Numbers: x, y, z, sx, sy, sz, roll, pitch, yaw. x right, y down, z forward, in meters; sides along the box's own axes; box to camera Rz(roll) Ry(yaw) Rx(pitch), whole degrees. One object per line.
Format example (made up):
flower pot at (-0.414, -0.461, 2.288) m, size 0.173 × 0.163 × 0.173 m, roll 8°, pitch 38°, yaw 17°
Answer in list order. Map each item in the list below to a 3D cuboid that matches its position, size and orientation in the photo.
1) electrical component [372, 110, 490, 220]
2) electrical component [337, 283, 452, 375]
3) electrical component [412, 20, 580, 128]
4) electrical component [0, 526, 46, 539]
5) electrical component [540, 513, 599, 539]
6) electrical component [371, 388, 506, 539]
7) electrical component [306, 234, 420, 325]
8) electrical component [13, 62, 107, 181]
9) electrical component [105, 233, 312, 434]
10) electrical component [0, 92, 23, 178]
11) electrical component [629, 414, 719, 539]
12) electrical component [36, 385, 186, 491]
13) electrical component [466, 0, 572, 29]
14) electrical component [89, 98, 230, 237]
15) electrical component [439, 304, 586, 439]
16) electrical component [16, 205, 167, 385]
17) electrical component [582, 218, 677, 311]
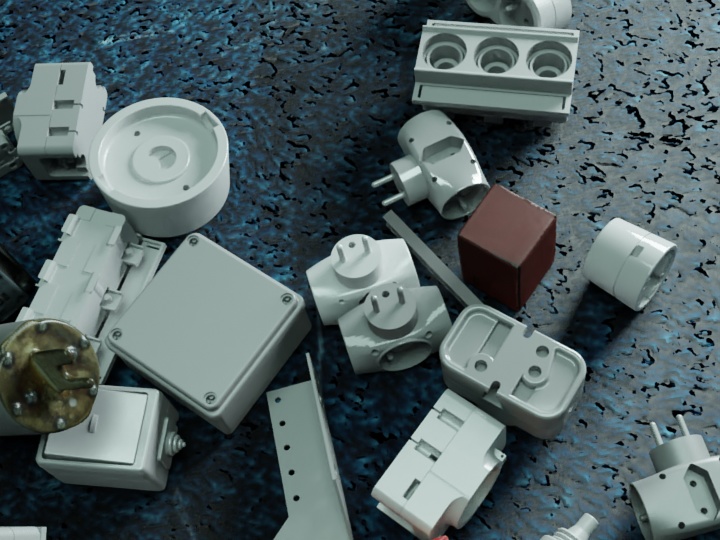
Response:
electrical component at (0.049, -0.075, 0.839) m, size 0.079 × 0.043 × 0.077 m, roll -25°, pitch 64°, yaw -5°
electrical component at (0.024, 0.035, 0.768) m, size 0.077 × 0.079 × 0.044 m, roll -18°, pitch 59°, yaw -1°
electrical component at (0.109, -0.154, 0.858) m, size 0.121 × 0.063 × 0.078 m, roll 7°, pitch 65°, yaw 11°
electrical component at (-0.263, 0.256, 0.671) m, size 0.105 × 0.060 × 0.186 m, roll -6°, pitch 76°, yaw 25°
electrical component at (0.134, 0.186, 0.706) m, size 0.035 × 0.035 × 0.061 m, roll 38°, pitch 72°, yaw 22°
electrical component at (0.058, 0.137, 0.730) m, size 0.056 × 0.050 × 0.089 m, roll 32°, pitch 72°, yaw 21°
electrical component at (0.000, 0.000, 0.789) m, size 0.077 × 0.079 × 0.043 m, roll -18°, pitch 58°, yaw -1°
electrical component at (-0.252, -0.124, 0.900) m, size 0.056 × 0.050 × 0.089 m, roll 0°, pitch 64°, yaw 7°
electrical component at (-0.110, 0.046, 0.795) m, size 0.109 × 0.056 × 0.108 m, roll 31°, pitch 72°, yaw 20°
electrical component at (-0.321, -0.108, 0.907) m, size 0.081 × 0.042 × 0.063 m, roll -33°, pitch 68°, yaw -8°
electrical component at (0.217, 0.135, 0.713) m, size 0.077 × 0.043 × 0.079 m, roll -16°, pitch 63°, yaw 0°
electrical component at (-0.173, 0.118, 0.765) m, size 0.096 × 0.061 × 0.061 m, roll 3°, pitch 65°, yaw 9°
electrical component at (0.128, -0.249, 0.909) m, size 0.074 × 0.052 × 0.138 m, roll -29°, pitch 62°, yaw -28°
electrical component at (-0.155, -0.076, 0.855) m, size 0.108 × 0.060 × 0.108 m, roll -1°, pitch 58°, yaw 1°
electrical component at (0.106, 0.073, 0.750) m, size 0.095 × 0.059 × 0.053 m, roll 28°, pitch 71°, yaw 19°
electrical component at (-0.210, 0.018, 0.818) m, size 0.079 × 0.063 × 0.121 m, roll 14°, pitch 67°, yaw 14°
electrical component at (0.195, -0.005, 0.780) m, size 0.047 × 0.055 × 0.055 m, roll 33°, pitch 73°, yaw 25°
